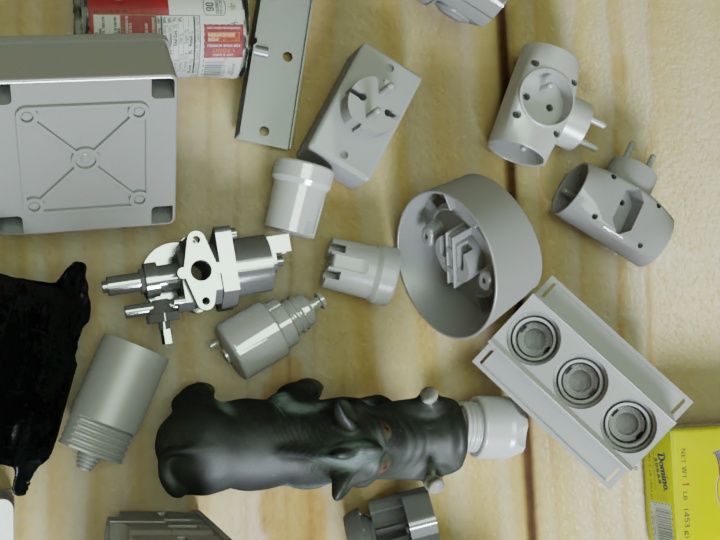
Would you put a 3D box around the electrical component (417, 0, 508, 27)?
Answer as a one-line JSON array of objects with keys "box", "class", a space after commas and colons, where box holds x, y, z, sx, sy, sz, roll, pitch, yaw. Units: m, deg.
[{"box": [0.077, -0.210, 0.738, 0.051, 0.080, 0.080, 28, 78, -18], "class": "electrical component"}]

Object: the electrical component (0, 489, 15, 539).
[{"box": [-0.244, 0.206, 0.613, 0.089, 0.062, 0.150, -1, 85, -17], "class": "electrical component"}]

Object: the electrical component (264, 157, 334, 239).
[{"box": [-0.041, -0.047, 0.709, 0.040, 0.040, 0.046, 14, 86, -15], "class": "electrical component"}]

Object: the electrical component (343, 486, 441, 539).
[{"box": [0.022, 0.177, 0.694, 0.057, 0.078, 0.058, -14, 47, -2], "class": "electrical component"}]

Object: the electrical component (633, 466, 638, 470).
[{"box": [0.192, 0.103, 0.765, 0.040, 0.040, 0.078, 3, 85, -17], "class": "electrical component"}]

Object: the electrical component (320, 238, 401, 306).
[{"box": [0.000, 0.000, 0.718, 0.046, 0.040, 0.040, 13, 82, -9], "class": "electrical component"}]

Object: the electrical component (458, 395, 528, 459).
[{"box": [0.079, 0.106, 0.729, 0.062, 0.043, 0.043, 3, 84, -16], "class": "electrical component"}]

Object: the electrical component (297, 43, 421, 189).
[{"box": [0.005, -0.105, 0.708, 0.047, 0.076, 0.083, 30, 77, -13], "class": "electrical component"}]

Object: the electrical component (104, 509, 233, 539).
[{"box": [-0.108, 0.197, 0.590, 0.060, 0.186, 0.105, 4, 84, -16], "class": "electrical component"}]

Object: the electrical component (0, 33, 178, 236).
[{"box": [-0.165, -0.080, 0.637, 0.109, 0.056, 0.108, -5, 131, -17], "class": "electrical component"}]

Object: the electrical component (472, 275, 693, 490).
[{"box": [0.148, 0.074, 0.722, 0.121, 0.063, 0.078, 43, 94, 12], "class": "electrical component"}]

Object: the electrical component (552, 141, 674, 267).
[{"box": [0.190, -0.055, 0.777, 0.077, 0.043, 0.079, 30, 77, -12], "class": "electrical component"}]

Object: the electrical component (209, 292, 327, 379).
[{"box": [-0.057, 0.038, 0.696, 0.078, 0.040, 0.040, -30, 94, -17], "class": "electrical component"}]

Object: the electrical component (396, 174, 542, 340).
[{"box": [0.070, -0.011, 0.711, 0.064, 0.099, 0.099, -30, 94, -23], "class": "electrical component"}]

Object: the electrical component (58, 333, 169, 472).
[{"box": [-0.154, 0.084, 0.661, 0.043, 0.043, 0.081, 24, 79, -13], "class": "electrical component"}]

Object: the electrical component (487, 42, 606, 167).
[{"box": [0.139, -0.110, 0.766, 0.079, 0.044, 0.077, 23, 79, -13], "class": "electrical component"}]
